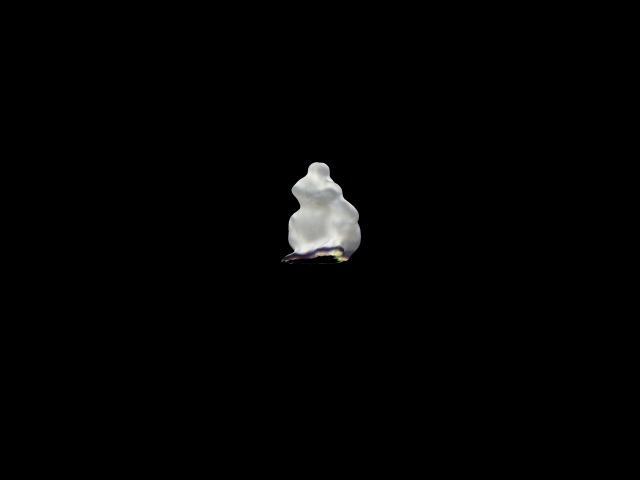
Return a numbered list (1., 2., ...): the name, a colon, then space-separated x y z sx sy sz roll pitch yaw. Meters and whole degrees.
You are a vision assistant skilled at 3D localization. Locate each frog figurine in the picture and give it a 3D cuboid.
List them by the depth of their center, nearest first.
1. frog figurine: 0.003 -0.043 0.850 0.122 0.161 0.136 9 -17 -33
